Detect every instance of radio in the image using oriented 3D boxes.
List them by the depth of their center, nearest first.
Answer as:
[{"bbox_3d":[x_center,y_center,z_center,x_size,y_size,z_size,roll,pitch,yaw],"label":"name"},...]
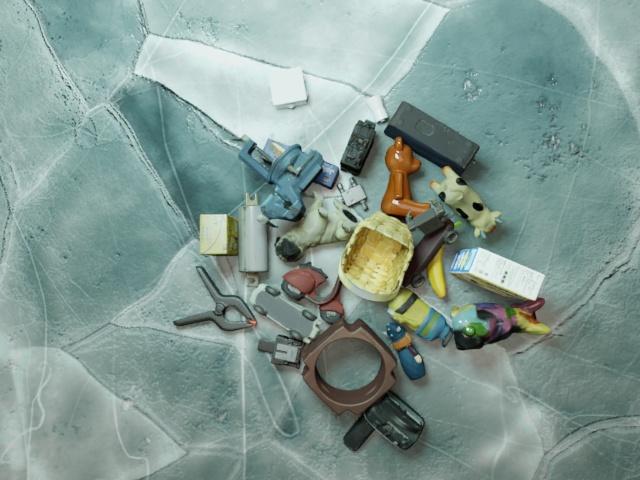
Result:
[{"bbox_3d":[0.276,-0.250,1.338,0.230,0.131,0.073,31,90,4],"label":"radio"}]

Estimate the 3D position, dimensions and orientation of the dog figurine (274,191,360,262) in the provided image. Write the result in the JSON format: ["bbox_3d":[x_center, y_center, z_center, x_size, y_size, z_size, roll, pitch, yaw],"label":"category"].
[{"bbox_3d":[-0.005,-0.007,1.370,0.172,0.121,0.190,28,118,-19],"label":"dog figurine"}]

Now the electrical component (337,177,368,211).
[{"bbox_3d":[0.085,-0.113,1.393,0.063,0.021,0.094,-27,87,1],"label":"electrical component"}]

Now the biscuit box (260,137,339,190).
[{"bbox_3d":[-0.050,-0.195,1.385,0.203,0.063,0.059,23,89,4],"label":"biscuit box"}]

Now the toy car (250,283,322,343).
[{"bbox_3d":[-0.087,0.183,1.357,0.202,0.056,0.073,32,89,15],"label":"toy car"}]

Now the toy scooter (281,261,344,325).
[{"bbox_3d":[0.001,0.114,1.358,0.184,0.075,0.135,34,89,1],"label":"toy scooter"}]

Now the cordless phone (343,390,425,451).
[{"bbox_3d":[0.155,0.478,1.336,0.147,0.089,0.184,40,101,5],"label":"cordless phone"}]

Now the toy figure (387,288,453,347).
[{"bbox_3d":[0.251,0.190,1.339,0.180,0.082,0.089,29,78,8],"label":"toy figure"}]

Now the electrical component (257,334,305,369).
[{"bbox_3d":[-0.101,0.277,1.366,0.119,0.048,0.074,16,87,2],"label":"electrical component"}]

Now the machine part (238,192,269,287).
[{"bbox_3d":[-0.170,-0.002,1.371,0.079,0.079,0.243,-2,86,3],"label":"machine part"}]

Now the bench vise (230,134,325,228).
[{"bbox_3d":[-0.114,-0.158,1.300,0.241,0.129,0.223,41,102,10],"label":"bench vise"}]

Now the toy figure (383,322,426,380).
[{"bbox_3d":[0.212,0.273,1.345,0.064,0.058,0.154,-25,88,20],"label":"toy figure"}]

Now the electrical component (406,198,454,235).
[{"bbox_3d":[0.252,-0.054,1.259,0.102,0.078,0.045,-34,55,25],"label":"electrical component"}]

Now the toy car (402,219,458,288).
[{"bbox_3d":[0.263,0.030,1.333,0.202,0.053,0.089,-57,44,13],"label":"toy car"}]

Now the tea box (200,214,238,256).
[{"bbox_3d":[-0.245,-0.009,1.329,0.068,0.169,0.098,-1,85,3],"label":"tea box"}]

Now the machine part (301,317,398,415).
[{"bbox_3d":[0.071,0.307,1.318,0.201,0.087,0.201,-43,95,6],"label":"machine part"}]

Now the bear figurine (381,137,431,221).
[{"bbox_3d":[0.218,-0.149,1.345,0.132,0.120,0.195,12,82,0],"label":"bear figurine"}]

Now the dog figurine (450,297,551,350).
[{"bbox_3d":[0.432,0.195,1.287,0.219,0.191,0.108,-12,79,17],"label":"dog figurine"}]

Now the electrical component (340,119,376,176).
[{"bbox_3d":[0.099,-0.235,1.354,0.058,0.115,0.134,24,90,2],"label":"electrical component"}]

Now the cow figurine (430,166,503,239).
[{"bbox_3d":[0.369,-0.084,1.320,0.194,0.127,0.085,36,110,-30],"label":"cow figurine"}]
